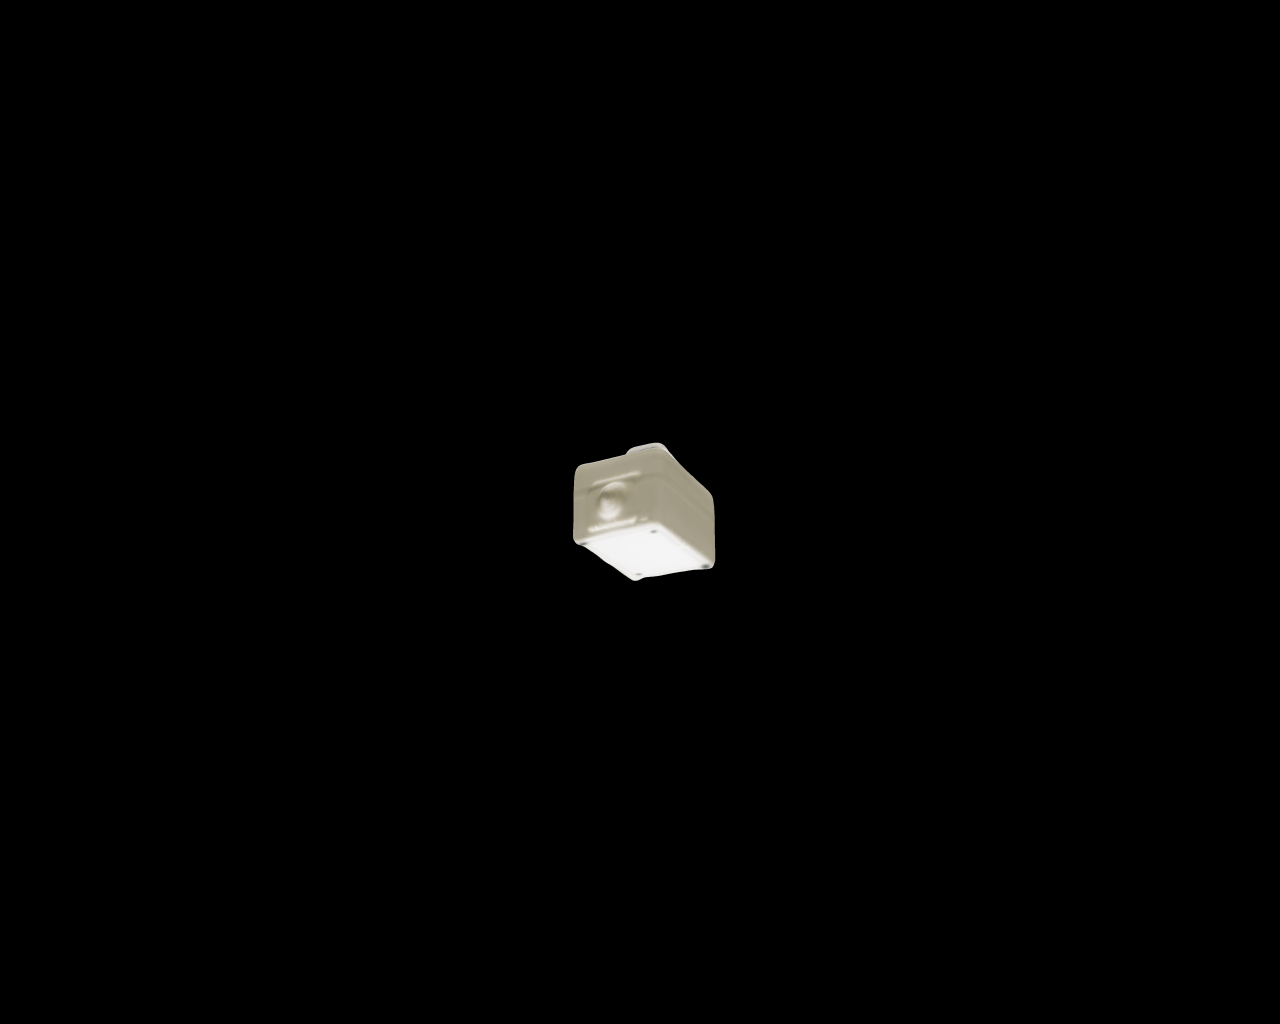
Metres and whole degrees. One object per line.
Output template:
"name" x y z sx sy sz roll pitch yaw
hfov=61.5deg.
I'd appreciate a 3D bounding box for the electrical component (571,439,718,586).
"electrical component" 0.001 -0.003 0.650 0.061 0.061 0.096 -12 -27 25
